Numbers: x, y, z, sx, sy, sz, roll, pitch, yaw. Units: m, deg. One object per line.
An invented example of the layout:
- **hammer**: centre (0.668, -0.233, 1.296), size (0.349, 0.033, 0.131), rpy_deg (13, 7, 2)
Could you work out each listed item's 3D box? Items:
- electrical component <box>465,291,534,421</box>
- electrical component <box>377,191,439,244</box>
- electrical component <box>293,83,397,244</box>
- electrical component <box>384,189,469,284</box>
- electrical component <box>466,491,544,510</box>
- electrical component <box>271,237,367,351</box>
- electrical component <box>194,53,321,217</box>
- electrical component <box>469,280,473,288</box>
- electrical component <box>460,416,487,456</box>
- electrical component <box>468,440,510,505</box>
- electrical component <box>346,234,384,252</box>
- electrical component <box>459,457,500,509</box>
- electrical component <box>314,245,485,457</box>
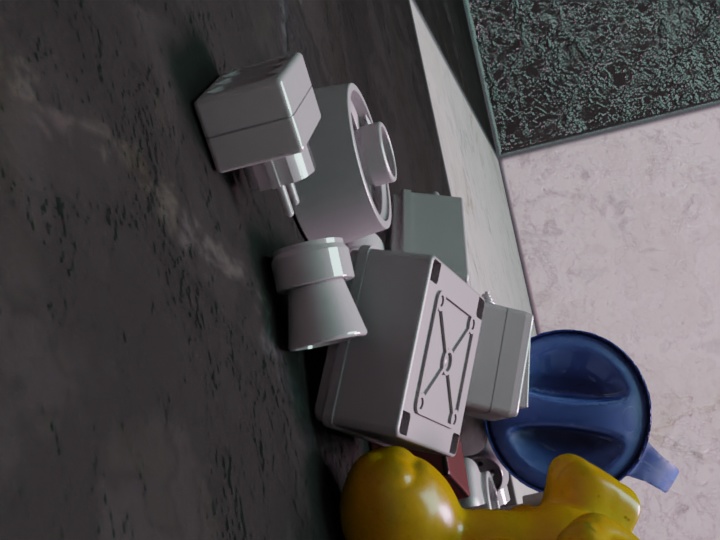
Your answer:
- **electrical component**: centre (0.099, 0.065, 0.829), size (0.061, 0.061, 0.096), rpy_deg (130, -27, -75)
- **electrical component**: centre (0.048, -0.024, 0.928), size (0.096, 0.062, 0.061), rpy_deg (65, 17, -46)
- **electrical component**: centre (-0.010, -0.071, 0.710), size (0.108, 0.060, 0.108), rpy_deg (-13, 90, -79)
- **electrical component**: centre (0.046, 0.013, 0.805), size (0.108, 0.056, 0.108), rpy_deg (-87, -177, -54)
- **electrical component**: centre (0.090, 0.199, 0.737), size (0.078, 0.121, 0.063), rpy_deg (-86, 156, -55)
- **electrical component**: centre (-0.023, 0.014, 0.595), size (0.045, 0.045, 0.055), rpy_deg (16, 61, -77)
- **electrical component**: centre (-0.046, -0.066, 0.566), size (0.065, 0.047, 0.076), rpy_deg (-75, 150, -66)
- **electrical component**: centre (0.093, 0.044, 1.092), size (0.089, 0.050, 0.055), rpy_deg (64, 18, -47)
- **electrical component**: centre (0.072, 0.107, 0.918), size (0.059, 0.054, 0.095), rpy_deg (54, 26, -62)
- **electrical component**: centre (0.131, 0.219, 1.102), size (0.077, 0.043, 0.079), rpy_deg (-26, 103, -78)
- **electrical component**: centre (0.000, 0.000, 0.733), size (0.065, 0.044, 0.044), rpy_deg (-91, 164, -61)
- **electrical component**: centre (0.077, 0.190, 0.840), size (0.095, 0.059, 0.053), rpy_deg (64, 17, -47)
- **electrical component**: centre (0.028, 0.052, 0.657), size (0.109, 0.056, 0.108), rpy_deg (35, 65, -62)
